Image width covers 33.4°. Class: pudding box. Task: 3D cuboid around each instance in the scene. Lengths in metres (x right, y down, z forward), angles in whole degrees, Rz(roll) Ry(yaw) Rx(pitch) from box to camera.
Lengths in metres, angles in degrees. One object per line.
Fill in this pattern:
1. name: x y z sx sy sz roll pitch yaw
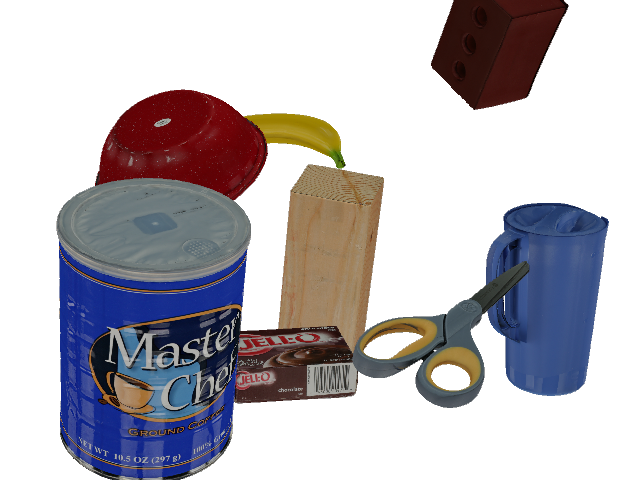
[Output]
1. pudding box: -0.030 0.111 0.971 0.113 0.039 0.090 0 17 -12

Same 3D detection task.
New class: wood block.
1. wood block: 0.010 0.031 1.197 0.090 0.206 0.090 11 25 10

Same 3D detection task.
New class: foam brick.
1. foam brick: 0.116 -0.134 0.704 0.051 0.078 0.053 -19 55 -30

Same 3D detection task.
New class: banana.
1. banana: -0.057 -0.128 1.303 0.198 0.037 0.069 7 39 17

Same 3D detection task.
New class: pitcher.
1. pitcher: 0.296 0.081 1.415 0.149 0.243 0.145 4 20 12

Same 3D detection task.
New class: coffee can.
1. coffee can: -0.095 0.050 0.601 0.102 0.140 0.103 5 29 -3

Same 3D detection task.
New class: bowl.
1. bowl: -0.131 -0.085 0.944 0.162 0.055 0.162 -9 42 8

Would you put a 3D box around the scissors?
1. scissors: 0.112 0.064 0.754 0.201 0.016 0.096 -17 41 -35
